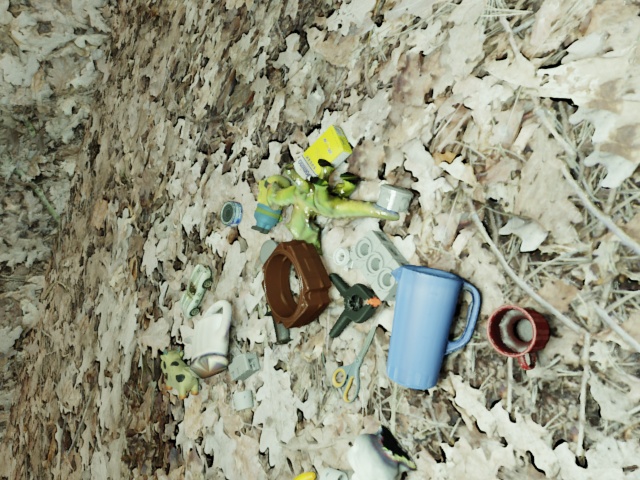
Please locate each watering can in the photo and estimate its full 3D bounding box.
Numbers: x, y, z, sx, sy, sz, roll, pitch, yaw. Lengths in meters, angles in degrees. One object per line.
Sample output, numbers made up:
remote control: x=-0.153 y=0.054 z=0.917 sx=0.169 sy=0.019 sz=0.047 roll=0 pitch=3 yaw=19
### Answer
watering can: x=-0.361 y=0.331 z=1.625 sx=0.341 sy=0.103 sz=0.230 roll=-45 pitch=36 yaw=40

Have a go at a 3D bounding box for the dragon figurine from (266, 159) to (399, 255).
dragon figurine: x=0.004 y=-0.069 z=1.365 sx=0.414 sy=0.124 sz=0.237 roll=34 pitch=128 yaw=26

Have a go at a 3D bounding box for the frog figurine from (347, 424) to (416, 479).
frog figurine: x=0.111 y=0.503 z=1.114 sx=0.139 sy=0.122 sz=0.158 roll=39 pitch=99 yaw=22
